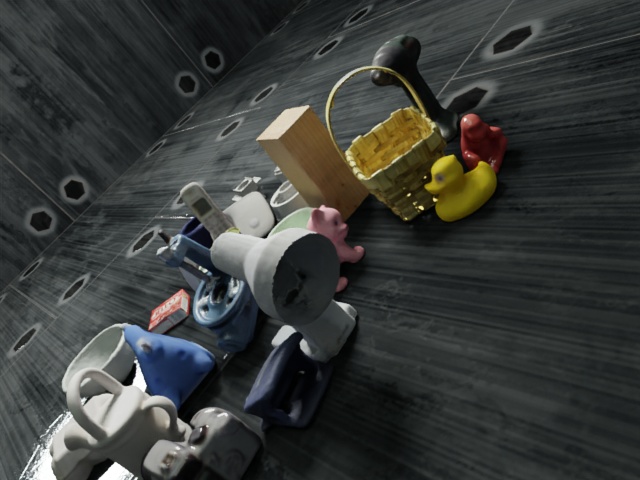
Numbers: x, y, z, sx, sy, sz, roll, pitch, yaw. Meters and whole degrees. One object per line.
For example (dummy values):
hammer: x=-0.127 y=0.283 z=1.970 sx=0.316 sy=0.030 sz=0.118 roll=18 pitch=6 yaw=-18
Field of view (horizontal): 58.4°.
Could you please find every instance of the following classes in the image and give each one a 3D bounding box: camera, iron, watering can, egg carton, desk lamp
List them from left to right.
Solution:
egg carton: x=-0.393 y=0.338 z=0.981 sx=0.150 sy=0.069 sz=0.107 roll=-46 pitch=27 yaw=-13
watering can: x=-0.289 y=0.264 z=0.821 sx=0.173 sy=0.194 sz=0.100 roll=-40 pitch=27 yaw=0
iron: x=-0.287 y=0.194 z=0.986 sx=0.119 sy=0.142 sz=0.257 roll=-50 pitch=28 yaw=-19
camera: x=-0.174 y=0.286 z=0.745 sx=0.136 sy=0.101 sz=0.143 roll=-6 pitch=42 yaw=48
desk lamp: x=-0.044 y=0.072 z=0.780 sx=0.202 sy=0.214 sz=0.118 roll=1 pitch=48 yaw=53

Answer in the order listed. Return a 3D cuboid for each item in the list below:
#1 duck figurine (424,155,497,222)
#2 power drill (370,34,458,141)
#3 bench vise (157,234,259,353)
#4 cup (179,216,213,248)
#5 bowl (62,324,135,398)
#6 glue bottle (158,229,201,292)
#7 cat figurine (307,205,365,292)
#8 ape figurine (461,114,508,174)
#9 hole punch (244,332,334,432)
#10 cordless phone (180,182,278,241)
duck figurine: x=0.204 y=-0.089 z=0.853 sx=0.104 sy=0.086 sz=0.077 roll=-36 pitch=27 yaw=7
power drill: x=0.170 y=-0.273 z=1.043 sx=0.075 sy=0.209 sz=0.229 roll=-23 pitch=31 yaw=30
bench vise: x=-0.176 y=0.055 z=0.968 sx=0.121 sy=0.220 sz=0.207 roll=-30 pitch=28 yaw=19
cup: x=-0.266 y=0.007 z=1.300 sx=0.091 sy=0.095 sz=0.118 roll=-6 pitch=42 yaw=48
bowl: x=-0.427 y=0.254 z=1.148 sx=0.167 sy=0.075 sz=0.167 roll=-30 pitch=28 yaw=19
glue bottle: x=-0.263 y=0.040 z=1.157 sx=0.037 sy=0.173 sz=0.078 roll=-20 pitch=33 yaw=34
cat figurine: x=0.009 y=0.003 z=0.926 sx=0.067 sy=0.118 sz=0.128 roll=-11 pitch=39 yaw=44
ape figurine: x=0.247 y=-0.154 z=0.891 sx=0.078 sy=0.092 sz=0.076 roll=-38 pitch=27 yaw=5
hole punch: x=-0.054 y=0.186 z=0.756 sx=0.100 sy=0.091 sz=0.109 roll=-13 pitch=37 yaw=42
cordless phone: x=-0.193 y=-0.065 z=1.214 sx=0.147 sy=0.185 sz=0.094 roll=-36 pitch=27 yaw=7
